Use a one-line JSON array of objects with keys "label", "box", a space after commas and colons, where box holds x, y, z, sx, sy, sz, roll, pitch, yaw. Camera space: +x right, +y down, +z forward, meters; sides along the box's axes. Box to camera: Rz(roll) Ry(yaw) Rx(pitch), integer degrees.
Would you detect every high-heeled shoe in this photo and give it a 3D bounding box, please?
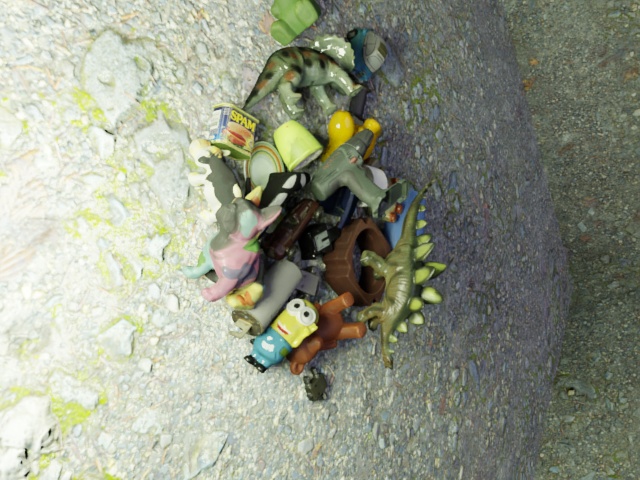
[{"label": "high-heeled shoe", "box": [-0.090, -0.070, 1.147, 0.248, 0.086, 0.145, -15, 106, -52]}]

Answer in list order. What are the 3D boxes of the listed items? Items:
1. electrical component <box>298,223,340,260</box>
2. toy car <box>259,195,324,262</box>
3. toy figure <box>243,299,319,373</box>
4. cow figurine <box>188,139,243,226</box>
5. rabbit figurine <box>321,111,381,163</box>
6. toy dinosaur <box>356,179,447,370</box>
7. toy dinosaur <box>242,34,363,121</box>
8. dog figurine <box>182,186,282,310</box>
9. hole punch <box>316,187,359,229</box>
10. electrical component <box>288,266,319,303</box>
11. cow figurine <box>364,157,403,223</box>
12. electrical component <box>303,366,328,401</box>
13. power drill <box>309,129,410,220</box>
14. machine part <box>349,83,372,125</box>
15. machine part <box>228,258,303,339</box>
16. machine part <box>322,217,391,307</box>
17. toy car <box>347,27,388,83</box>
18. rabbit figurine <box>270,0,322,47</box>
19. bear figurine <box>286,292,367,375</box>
[{"label": "electrical component", "box": [-0.003, -0.004, 1.310, 0.119, 0.048, 0.074, -36, 116, -49]}, {"label": "toy car", "box": [-0.061, -0.033, 1.197, 0.202, 0.089, 0.053, -55, 160, -38]}, {"label": "toy figure", "box": [-0.080, 0.198, 1.134, 0.082, 0.089, 0.180, 44, 78, -8]}, {"label": "cow figurine", "box": [-0.196, -0.118, 1.024, 0.068, 0.098, 0.167, -21, 97, -48]}, {"label": "rabbit figurine", "box": [0.062, -0.261, 1.368, 0.162, 0.122, 0.173, -63, 158, -4]}, {"label": "toy dinosaur", "box": [0.204, 0.078, 1.312, 0.105, 0.199, 0.471, 22, 71, -53]}, {"label": "toy dinosaur", "box": [-0.045, -0.385, 1.244, 0.405, 0.131, 0.192, -14, 69, -42]}, {"label": "dog figurine", "box": [-0.137, 0.014, 0.990, 0.191, 0.109, 0.219, 23, 108, -49]}, {"label": "hole punch", "box": [0.062, -0.098, 1.334, 0.116, 0.092, 0.142, -19, 134, -49]}, {"label": "electrical component", "box": [-0.037, 0.107, 1.261, 0.078, 0.045, 0.102, 16, 68, -22]}, {"label": "cow figurine", "box": [0.153, -0.144, 1.491, 0.085, 0.127, 0.194, -57, 143, -38]}, {"label": "electrical component", "box": [-0.010, 0.352, 1.284, 0.063, 0.021, 0.093, -43, 121, -46]}, {"label": "power drill", "box": [0.105, -0.153, 1.237, 0.232, 0.207, 0.085, -40, 155, -21]}, {"label": "machine part", "box": [0.108, -0.368, 1.501, 0.084, 0.039, 0.138, 16, 81, -42]}, {"label": "machine part", "box": [-0.109, 0.118, 1.131, 0.243, 0.079, 0.079, -52, 127, -43]}, {"label": "machine part", "box": [0.099, 0.057, 1.408, 0.201, 0.087, 0.201, 50, 49, -36]}, {"label": "toy car", "box": [0.135, -0.524, 1.504, 0.109, 0.103, 0.161, 36, 57, -44]}, {"label": "rabbit figurine", "box": [-0.074, -0.563, 1.226, 0.170, 0.121, 0.159, 47, 46, -20]}, {"label": "bear figurine", "box": [0.001, 0.214, 1.231, 0.196, 0.132, 0.120, -30, 98, -56]}]
